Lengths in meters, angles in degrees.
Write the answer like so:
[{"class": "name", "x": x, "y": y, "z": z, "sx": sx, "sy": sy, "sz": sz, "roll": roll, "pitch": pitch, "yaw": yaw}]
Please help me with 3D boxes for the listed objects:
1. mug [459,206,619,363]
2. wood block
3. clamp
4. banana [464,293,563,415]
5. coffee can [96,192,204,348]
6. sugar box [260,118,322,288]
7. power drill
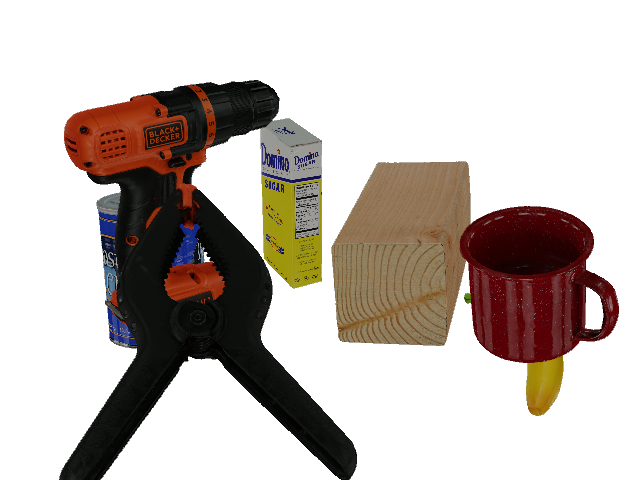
[{"class": "mug", "x": 0.158, "y": 0.036, "z": 0.761, "sx": 0.117, "sy": 0.081, "sz": 0.093, "roll": 18, "pitch": 41, "yaw": 36}, {"class": "wood block", "x": 0.077, "y": 0.005, "z": 0.934, "sx": 0.091, "sy": 0.090, "sz": 0.206, "roll": 1, "pitch": 23, "yaw": 13}, {"class": "clamp", "x": -0.063, "y": 0.059, "z": 0.639, "sx": 0.164, "sy": 0.210, "sz": 0.036, "roll": 2, "pitch": -33, "yaw": -5}, {"class": "banana", "x": 0.219, "y": 0.110, "z": 1.135, "sx": 0.069, "sy": 0.037, "sz": 0.198, "roll": -27, "pitch": 35, "yaw": 2}, {"class": "coffee can", "x": -0.166, "y": 0.026, "z": 1.067, "sx": 0.103, "sy": 0.140, "sz": 0.103, "roll": -2, "pitch": 14, "yaw": 0}, {"class": "sugar box", "x": -0.034, "y": -0.043, "z": 1.235, "sx": 0.048, "sy": 0.176, "sz": 0.093, "roll": -14, "pitch": 27, "yaw": -22}, {"class": "power drill", "x": -0.110, "y": -0.031, "z": 0.859, "sx": 0.184, "sy": 0.188, "sz": 0.057, "roll": -16, "pitch": 25, "yaw": -32}]
